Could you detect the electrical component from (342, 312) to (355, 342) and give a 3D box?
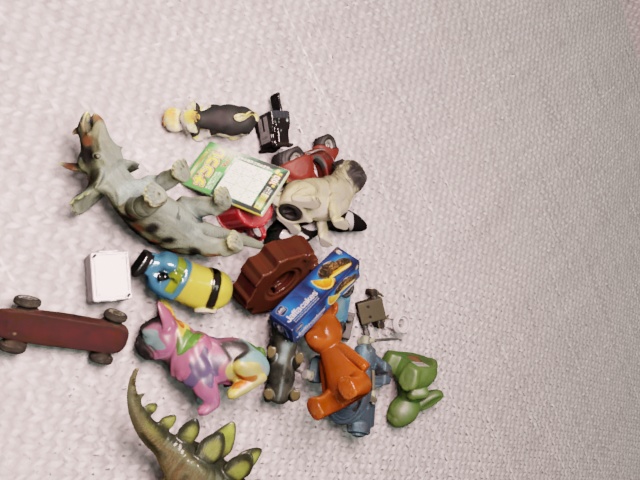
[{"bbox_3d":[0.060,0.191,1.180,0.021,0.094,0.063,13,76,4],"label":"electrical component"}]

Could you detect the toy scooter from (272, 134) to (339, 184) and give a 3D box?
[{"bbox_3d":[-0.016,-0.144,1.156,0.184,0.075,0.135,-28,102,-38],"label":"toy scooter"}]

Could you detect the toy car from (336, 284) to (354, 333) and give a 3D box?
[{"bbox_3d":[0.008,0.128,1.145,0.103,0.109,0.161,11,91,-12],"label":"toy car"}]

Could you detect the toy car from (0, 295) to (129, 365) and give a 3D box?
[{"bbox_3d":[-0.410,0.144,0.862,0.202,0.053,0.089,17,93,-34],"label":"toy car"}]

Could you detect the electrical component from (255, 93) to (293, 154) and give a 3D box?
[{"bbox_3d":[-0.097,-0.242,1.102,0.048,0.075,0.119,-10,95,-37],"label":"electrical component"}]

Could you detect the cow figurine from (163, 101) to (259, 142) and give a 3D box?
[{"bbox_3d":[-0.203,-0.224,1.012,0.167,0.098,0.068,-8,97,-36],"label":"cow figurine"}]

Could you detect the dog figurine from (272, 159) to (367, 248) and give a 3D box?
[{"bbox_3d":[0.000,-0.106,1.082,0.172,0.121,0.190,34,50,-21],"label":"dog figurine"}]

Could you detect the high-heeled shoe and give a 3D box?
[{"bbox_3d":[-0.002,-0.003,1.154,0.248,0.086,0.145,15,83,-31],"label":"high-heeled shoe"}]

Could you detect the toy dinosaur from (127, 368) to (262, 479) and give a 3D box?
[{"bbox_3d":[-0.205,0.404,0.918,0.198,0.105,0.470,-39,119,-6],"label":"toy dinosaur"}]

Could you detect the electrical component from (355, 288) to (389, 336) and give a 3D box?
[{"bbox_3d":[0.122,0.164,1.252,0.078,0.045,0.102,-19,96,-6],"label":"electrical component"}]

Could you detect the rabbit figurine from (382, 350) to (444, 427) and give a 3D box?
[{"bbox_3d":[0.209,0.357,1.276,0.159,0.121,0.170,8,100,-42],"label":"rabbit figurine"}]

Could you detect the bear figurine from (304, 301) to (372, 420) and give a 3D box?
[{"bbox_3d":[0.016,0.220,1.023,0.132,0.120,0.196,4,54,-58],"label":"bear figurine"}]

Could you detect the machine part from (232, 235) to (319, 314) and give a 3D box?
[{"bbox_3d":[-0.084,0.069,1.035,0.179,0.179,0.056,-24,61,-35],"label":"machine part"}]

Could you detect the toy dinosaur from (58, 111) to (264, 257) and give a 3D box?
[{"bbox_3d":[-0.264,-0.041,0.932,0.404,0.192,0.131,45,47,-43],"label":"toy dinosaur"}]

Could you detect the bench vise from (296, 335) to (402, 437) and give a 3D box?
[{"bbox_3d":[0.058,0.294,1.150,0.240,0.129,0.223,29,68,-35],"label":"bench vise"}]

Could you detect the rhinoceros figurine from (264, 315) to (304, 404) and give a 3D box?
[{"bbox_3d":[-0.071,0.229,1.065,0.073,0.112,0.190,4,84,-4],"label":"rhinoceros figurine"}]

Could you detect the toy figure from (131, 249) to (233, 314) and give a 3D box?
[{"bbox_3d":[-0.238,0.072,0.950,0.180,0.089,0.082,34,24,-30],"label":"toy figure"}]

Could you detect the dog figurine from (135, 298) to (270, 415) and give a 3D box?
[{"bbox_3d":[-0.214,0.188,0.959,0.191,0.108,0.219,-28,100,-9],"label":"dog figurine"}]

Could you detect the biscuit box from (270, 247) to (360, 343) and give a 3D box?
[{"bbox_3d":[-0.007,0.104,1.037,0.203,0.063,0.059,-44,152,-26],"label":"biscuit box"}]
